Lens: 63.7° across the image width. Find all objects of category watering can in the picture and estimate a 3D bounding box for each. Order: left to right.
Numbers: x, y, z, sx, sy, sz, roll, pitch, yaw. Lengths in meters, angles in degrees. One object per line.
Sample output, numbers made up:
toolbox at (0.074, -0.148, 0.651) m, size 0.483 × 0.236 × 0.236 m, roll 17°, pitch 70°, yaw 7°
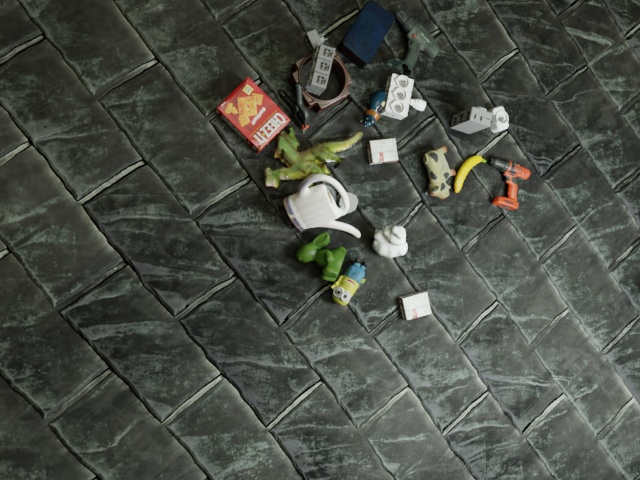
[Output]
watering can at (0.006, -0.093, 1.839) m, size 0.223 × 0.106 × 0.340 m, roll -19°, pitch 132°, yaw 12°

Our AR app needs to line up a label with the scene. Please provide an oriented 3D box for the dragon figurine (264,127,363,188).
dragon figurine at (-0.048, -0.318, 1.867) m, size 0.242 × 0.120 × 0.416 m, roll 40°, pitch 69°, yaw -2°

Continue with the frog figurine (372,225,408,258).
frog figurine at (0.266, 0.008, 1.894) m, size 0.137 × 0.159 × 0.123 m, roll 38°, pitch 81°, yaw -11°
